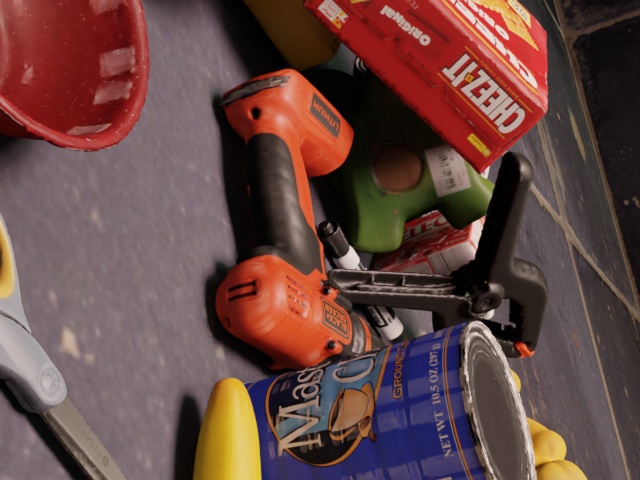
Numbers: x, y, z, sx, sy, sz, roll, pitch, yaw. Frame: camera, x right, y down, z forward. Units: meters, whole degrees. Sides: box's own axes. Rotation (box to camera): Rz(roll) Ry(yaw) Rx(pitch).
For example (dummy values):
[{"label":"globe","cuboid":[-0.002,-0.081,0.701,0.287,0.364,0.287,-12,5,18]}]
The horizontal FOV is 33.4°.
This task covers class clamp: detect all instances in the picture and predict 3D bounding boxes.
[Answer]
[{"label":"clamp","cuboid":[0.123,0.028,0.797,0.209,0.165,0.036,37,21,-44]}]

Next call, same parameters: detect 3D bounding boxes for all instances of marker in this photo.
[{"label":"marker","cuboid":[0.029,0.030,0.794,0.121,0.020,0.020,57,26,-36]}]

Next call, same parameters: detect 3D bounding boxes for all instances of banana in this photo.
[{"label":"banana","cuboid":[-0.049,0.143,0.465,0.197,0.037,0.069,-75,162,-60]}]

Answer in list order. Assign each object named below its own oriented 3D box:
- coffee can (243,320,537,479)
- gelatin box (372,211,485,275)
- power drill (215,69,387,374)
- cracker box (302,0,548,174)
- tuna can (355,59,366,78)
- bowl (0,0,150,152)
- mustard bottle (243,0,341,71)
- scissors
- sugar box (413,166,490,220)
[{"label":"coffee can","cuboid":[0.030,0.109,0.560,0.102,0.140,0.103,50,30,-44]},{"label":"gelatin box","cuboid":[0.088,0.006,0.861,0.030,0.089,0.073,60,23,-21]},{"label":"power drill","cuboid":[-0.004,0.001,0.678,0.184,0.057,0.187,40,38,-55]},{"label":"cracker box","cuboid":[0.087,-0.158,0.769,0.164,0.072,0.213,42,24,-8]},{"label":"tuna can","cuboid":[0.078,-0.164,0.979,0.086,0.086,0.033,-77,146,-53]},{"label":"bowl","cuboid":[-0.137,-0.105,0.432,0.162,0.055,0.162,51,30,-44]},{"label":"mustard bottle","cuboid":[-0.047,-0.210,0.740,0.191,0.058,0.096,48,33,-48]},{"label":"scissors","cuboid":[-0.120,0.057,0.403,0.202,0.016,0.096,68,23,-11]},{"label":"sugar box","cuboid":[0.123,-0.051,0.996,0.048,0.093,0.176,26,28,3]}]
